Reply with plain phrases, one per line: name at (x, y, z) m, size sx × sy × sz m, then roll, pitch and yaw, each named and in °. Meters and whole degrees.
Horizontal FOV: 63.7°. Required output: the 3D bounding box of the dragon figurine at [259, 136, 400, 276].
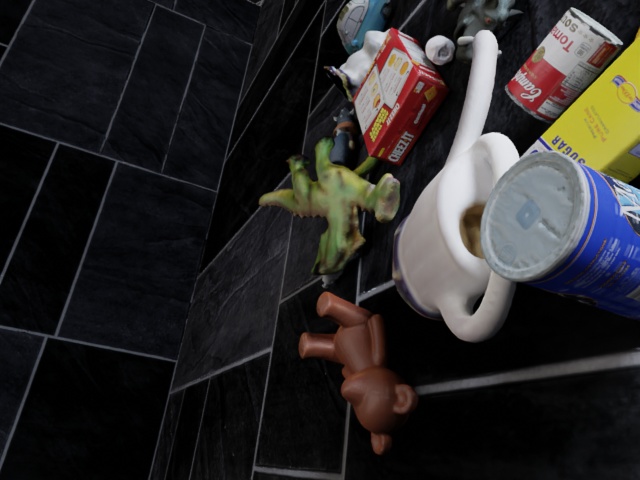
dragon figurine at (0.003, -0.049, 0.983) m, size 0.405 × 0.121 × 0.248 m, roll -27°, pitch 52°, yaw 44°

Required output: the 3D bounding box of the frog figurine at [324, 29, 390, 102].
frog figurine at (0.107, -0.372, 1.098) m, size 0.159 × 0.121 × 0.138 m, roll -35°, pitch 14°, yaw -2°

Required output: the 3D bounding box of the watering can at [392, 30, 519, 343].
watering can at (0.162, -0.049, 0.590) m, size 0.220 × 0.104 × 0.355 m, roll 116°, pitch 163°, yaw -62°
